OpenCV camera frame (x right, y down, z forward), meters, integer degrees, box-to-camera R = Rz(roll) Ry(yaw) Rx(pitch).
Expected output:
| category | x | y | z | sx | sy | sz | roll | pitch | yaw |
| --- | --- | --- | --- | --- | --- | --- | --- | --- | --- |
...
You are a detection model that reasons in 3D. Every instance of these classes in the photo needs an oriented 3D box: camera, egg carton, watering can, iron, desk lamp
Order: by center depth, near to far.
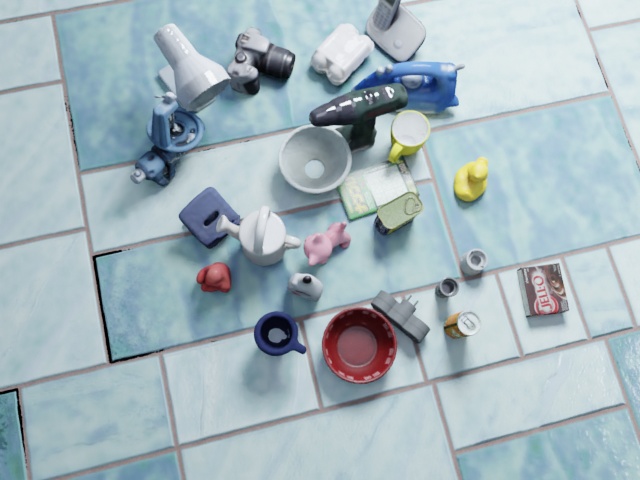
| category | x | y | z | sx | sy | sz | roll | pitch | yaw |
| --- | --- | --- | --- | --- | --- | --- | --- | --- | --- |
| watering can | -0.129 | -0.011 | 1.209 | 0.173 | 0.194 | 0.101 | -9 | 77 | -5 |
| desk lamp | -0.291 | -0.368 | 1.274 | 0.118 | 0.213 | 0.203 | -37 | 81 | -10 |
| iron | 0.208 | -0.376 | 1.341 | 0.258 | 0.141 | 0.118 | 0 | 77 | -3 |
| camera | -0.135 | -0.422 | 1.353 | 0.137 | 0.101 | 0.143 | 18 | 76 | 1 |
| egg carton | 0.053 | -0.451 | 1.387 | 0.107 | 0.069 | 0.150 | 39 | 78 | 6 |

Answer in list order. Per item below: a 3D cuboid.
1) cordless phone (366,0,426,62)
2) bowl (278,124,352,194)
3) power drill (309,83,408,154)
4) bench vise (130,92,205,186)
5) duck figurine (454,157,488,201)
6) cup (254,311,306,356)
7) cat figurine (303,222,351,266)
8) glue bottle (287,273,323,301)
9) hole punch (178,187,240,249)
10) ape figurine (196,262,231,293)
| category | x | y | z | sx | sy | sz | roll | pitch | yaw |
| --- | --- | --- | --- | --- | --- | --- | --- | --- | --- |
| cordless phone | 0.189 | -0.526 | 1.353 | 0.147 | 0.185 | 0.094 | 42 | 78 | 7 |
| bowl | -0.013 | -0.176 | 1.316 | 0.167 | 0.075 | 0.167 | 1 | 77 | -3 |
| power drill | 0.079 | -0.267 | 1.274 | 0.230 | 0.208 | 0.075 | -24 | 79 | -8 |
| bench vise | -0.327 | -0.213 | 1.232 | 0.121 | 0.219 | 0.207 | 17 | 76 | 1 |
| duck figurine | 0.357 | -0.145 | 1.324 | 0.077 | 0.086 | 0.105 | 27 | 77 | 3 |
| cup | -0.080 | 0.207 | 1.211 | 0.117 | 0.095 | 0.092 | 30 | 77 | 4 |
| cat figurine | 0.011 | 0.004 | 1.252 | 0.128 | 0.118 | 0.067 | -39 | 81 | -11 |
| glue bottle | -0.030 | 0.093 | 1.200 | 0.078 | 0.173 | 0.037 | 16 | 76 | 1 |
| hole punch | -0.241 | -0.049 | 1.264 | 0.101 | 0.091 | 0.109 | 44 | 78 | 7 |
| ape figurine | -0.226 | 0.081 | 1.234 | 0.078 | 0.092 | 0.076 | 37 | 78 | 6 |
